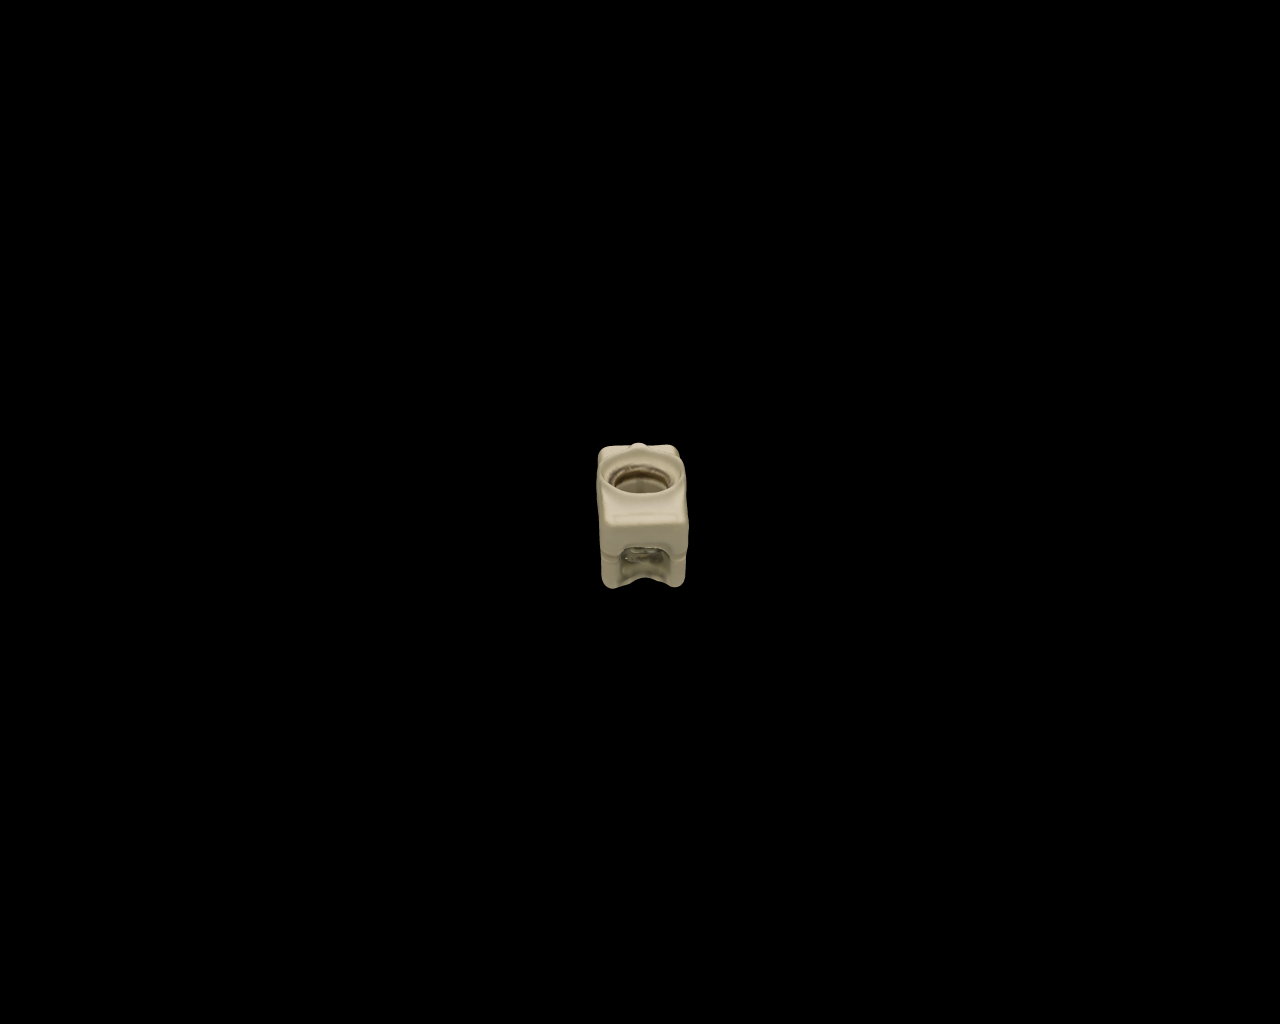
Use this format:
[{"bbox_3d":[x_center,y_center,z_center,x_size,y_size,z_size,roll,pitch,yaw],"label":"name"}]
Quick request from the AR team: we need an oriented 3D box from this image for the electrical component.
[{"bbox_3d":[0.001,-0.003,0.650,0.050,0.055,0.090,-1,35,-2],"label":"electrical component"}]
